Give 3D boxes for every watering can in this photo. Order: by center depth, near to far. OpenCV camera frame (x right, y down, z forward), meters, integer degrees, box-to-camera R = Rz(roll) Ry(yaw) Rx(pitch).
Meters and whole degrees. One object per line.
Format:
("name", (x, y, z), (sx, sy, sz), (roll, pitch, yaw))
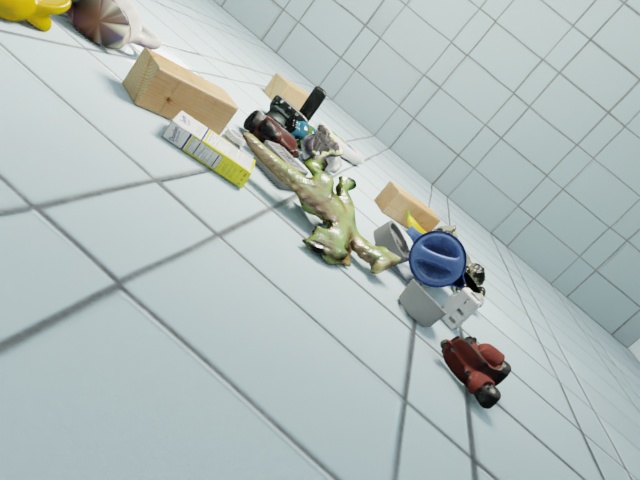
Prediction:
("watering can", (-0.518, -0.538, 1.152), (0.344, 0.103, 0.229), (33, 19, -22))

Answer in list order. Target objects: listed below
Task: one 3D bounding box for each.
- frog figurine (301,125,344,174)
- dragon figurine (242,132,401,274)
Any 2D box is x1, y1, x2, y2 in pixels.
("frog figurine", (0.004, -0.250, 1.557), (0.138, 0.124, 0.156), (34, -20, 10))
("dragon figurine", (0.003, -0.053, 1.053), (0.407, 0.120, 0.248), (29, 28, -26))
